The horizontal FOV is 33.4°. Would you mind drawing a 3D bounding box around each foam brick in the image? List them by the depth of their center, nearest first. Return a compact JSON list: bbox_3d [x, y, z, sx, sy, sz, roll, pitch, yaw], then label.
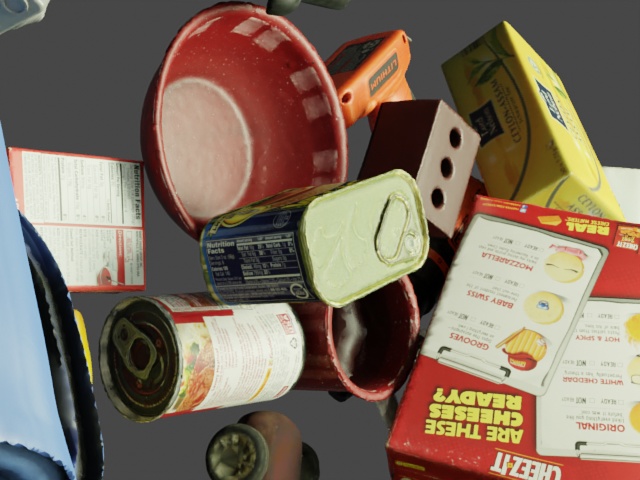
[{"bbox_3d":[0.063,-0.046,0.693,0.053,0.051,0.078,35,65,-41],"label":"foam brick"}]

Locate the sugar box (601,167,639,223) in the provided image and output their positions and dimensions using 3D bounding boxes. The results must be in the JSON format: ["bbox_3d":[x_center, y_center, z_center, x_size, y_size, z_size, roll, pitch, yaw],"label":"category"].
[{"bbox_3d":[0.240,0.007,0.916,0.176,0.048,0.093,63,31,-73],"label":"sugar box"}]

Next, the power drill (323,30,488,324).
[{"bbox_3d":[0.047,-0.038,0.760,0.184,0.057,0.187,-53,127,-42],"label":"power drill"}]

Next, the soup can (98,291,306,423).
[{"bbox_3d":[-0.065,0.064,0.609,0.102,0.069,0.068,0,86,-49],"label":"soup can"}]

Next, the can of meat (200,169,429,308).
[{"bbox_3d":[-0.004,0.001,0.586,0.101,0.084,0.057,-22,102,-47],"label":"can of meat"}]

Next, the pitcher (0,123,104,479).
[{"bbox_3d":[-0.166,-0.001,0.401,0.144,0.149,0.243,-8,59,-14],"label":"pitcher"}]

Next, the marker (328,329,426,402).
[{"bbox_3d":[0.046,0.090,0.771,0.120,0.020,0.020,-20,101,-48],"label":"marker"}]

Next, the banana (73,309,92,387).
[{"bbox_3d":[-0.124,0.137,0.561,0.069,0.037,0.198,-46,124,-66],"label":"banana"}]

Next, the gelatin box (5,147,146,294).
[{"bbox_3d":[-0.134,-0.008,0.566,0.089,0.030,0.073,2,83,-49],"label":"gelatin box"}]

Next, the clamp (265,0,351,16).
[{"bbox_3d":[-0.022,-0.164,0.658,0.171,0.120,0.039,-10,133,-50],"label":"clamp"}]

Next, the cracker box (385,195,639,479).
[{"bbox_3d":[0.152,0.080,0.690,0.072,0.164,0.213,79,28,-49],"label":"cracker box"}]

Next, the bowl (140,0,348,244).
[{"bbox_3d":[-0.054,-0.058,0.643,0.161,0.055,0.162,7,81,-48],"label":"bowl"}]

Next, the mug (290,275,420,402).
[{"bbox_3d":[0.011,0.062,0.685,0.117,0.082,0.093,45,55,-37],"label":"mug"}]
